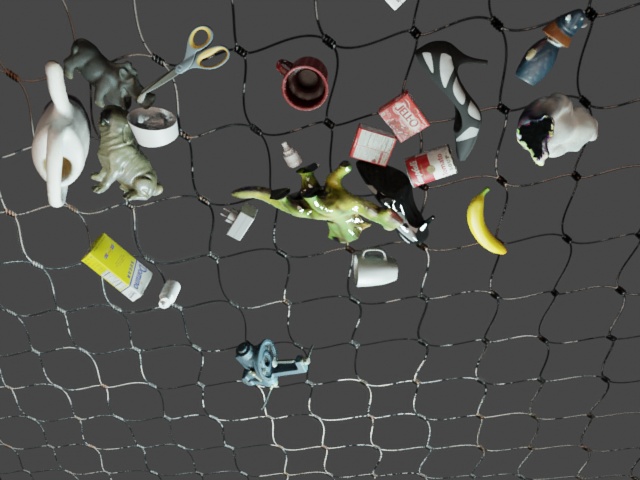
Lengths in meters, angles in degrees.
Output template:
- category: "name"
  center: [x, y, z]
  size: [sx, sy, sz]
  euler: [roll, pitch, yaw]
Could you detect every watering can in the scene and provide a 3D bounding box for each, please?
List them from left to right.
- category: "watering can"
  center: [-0.539, -0.237, 1.076]
  size: [0.104, 0.229, 0.340]
  euler: [5, 126, -22]

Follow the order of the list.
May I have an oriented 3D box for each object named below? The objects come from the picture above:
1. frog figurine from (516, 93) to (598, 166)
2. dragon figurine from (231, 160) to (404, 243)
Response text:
- category: "frog figurine"
  center: [0.492, -0.237, 1.059]
  size: [0.161, 0.124, 0.135]
  euler: [-24, 117, -21]
- category: "dragon figurine"
  center: [0.004, -0.061, 1.209]
  size: [0.409, 0.125, 0.238]
  euler: [-1, 140, 36]
